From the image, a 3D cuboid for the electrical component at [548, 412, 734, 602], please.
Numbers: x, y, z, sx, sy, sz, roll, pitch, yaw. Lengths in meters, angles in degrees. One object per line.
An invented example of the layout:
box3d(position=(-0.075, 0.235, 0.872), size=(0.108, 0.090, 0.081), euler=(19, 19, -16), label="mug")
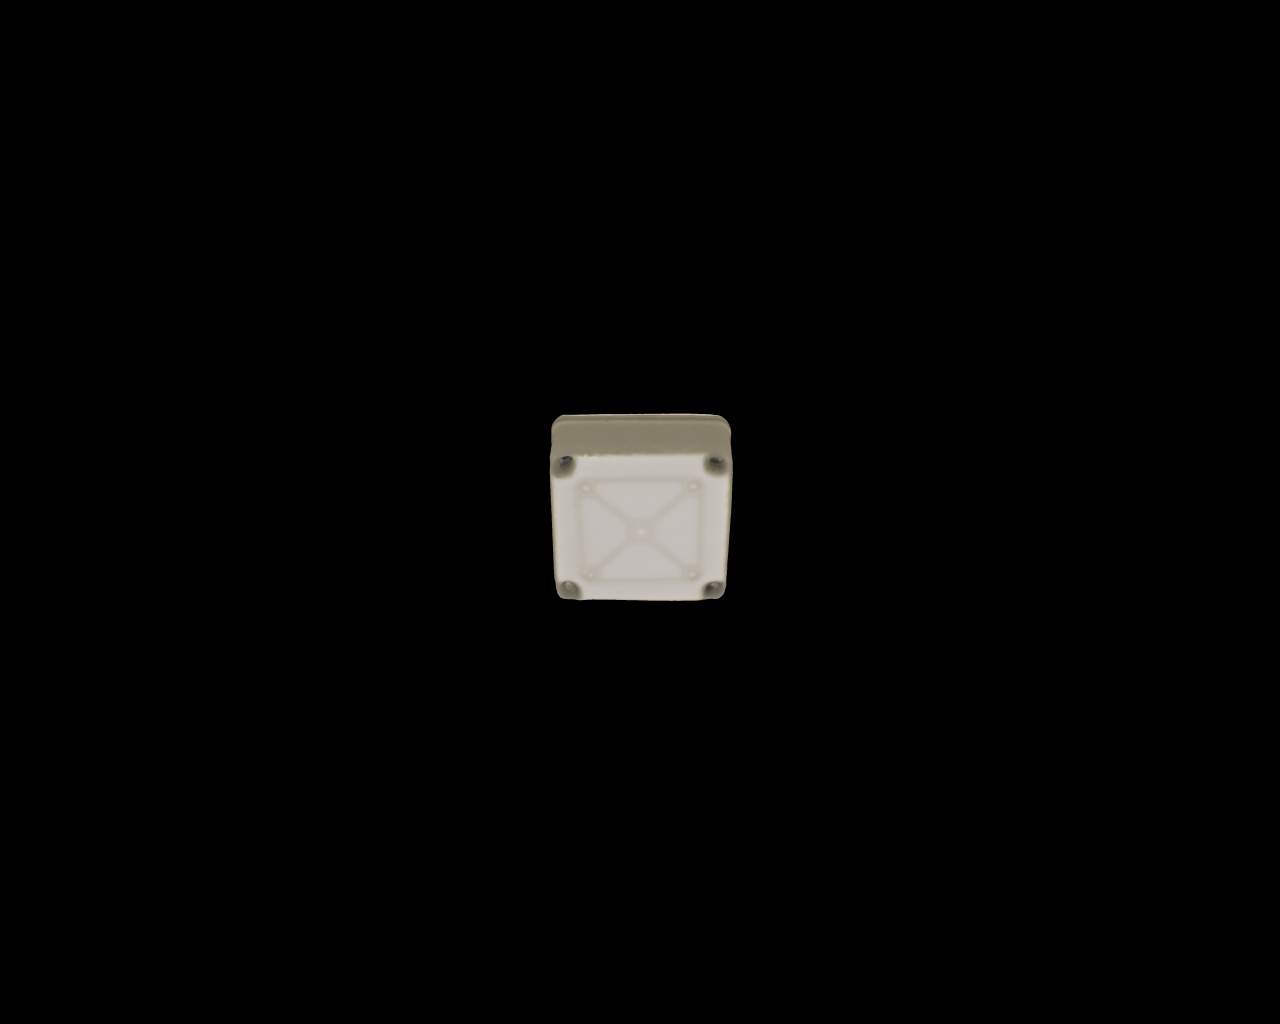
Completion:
box3d(position=(0.001, -0.003, 0.650), size=(0.109, 0.108, 0.056), euler=(0, 32, 0), label="electrical component")
